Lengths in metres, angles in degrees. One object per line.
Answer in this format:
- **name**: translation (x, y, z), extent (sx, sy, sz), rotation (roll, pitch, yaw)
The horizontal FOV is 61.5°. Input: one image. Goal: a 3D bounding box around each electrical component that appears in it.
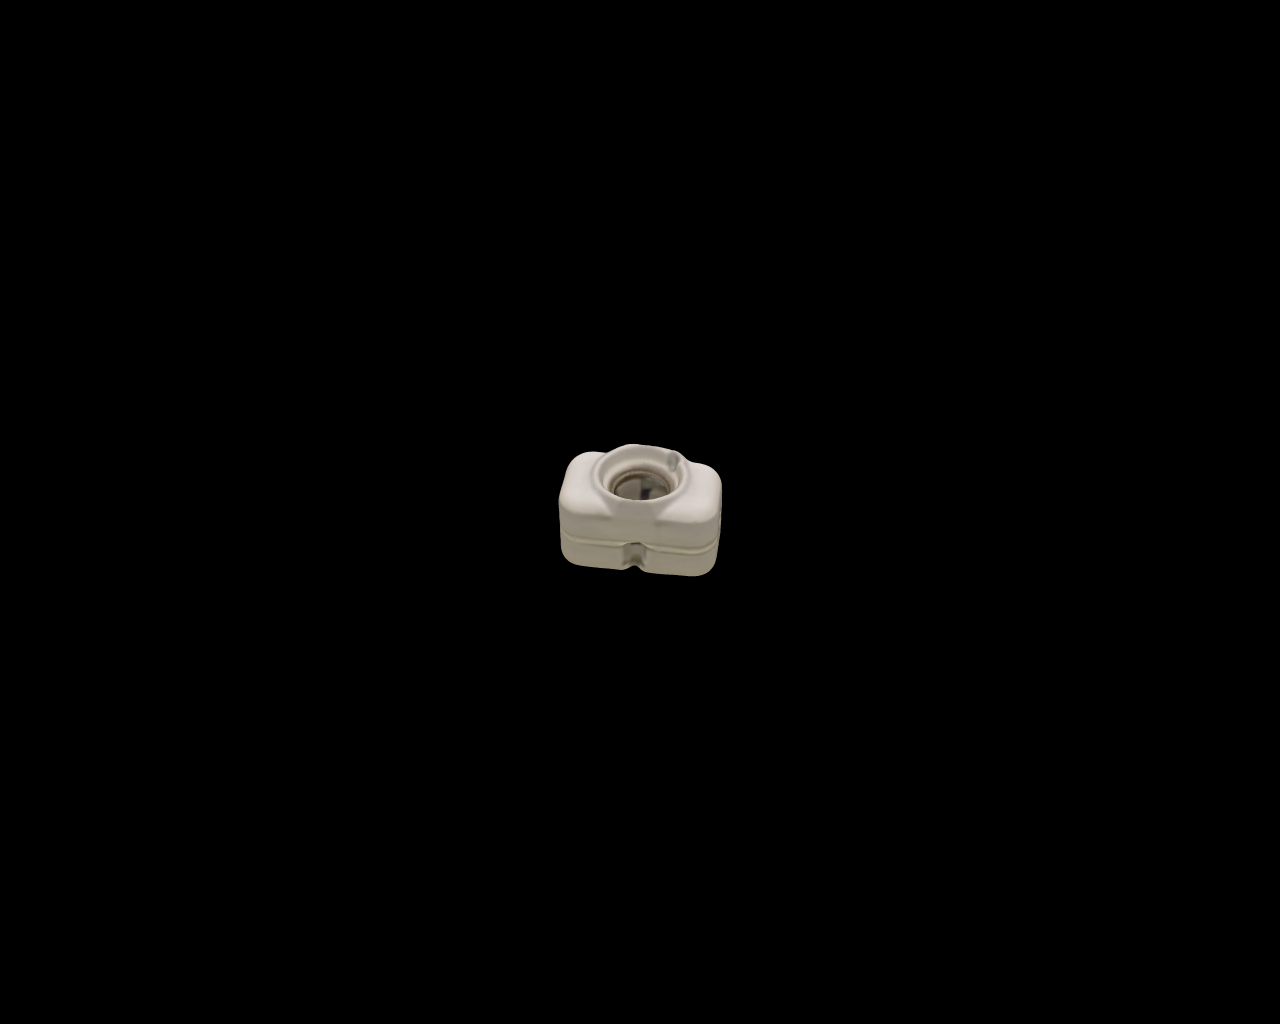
- **electrical component**: translation (0.001, -0.003, 0.650), extent (0.095, 0.059, 0.054), rotation (6, 43, 7)
